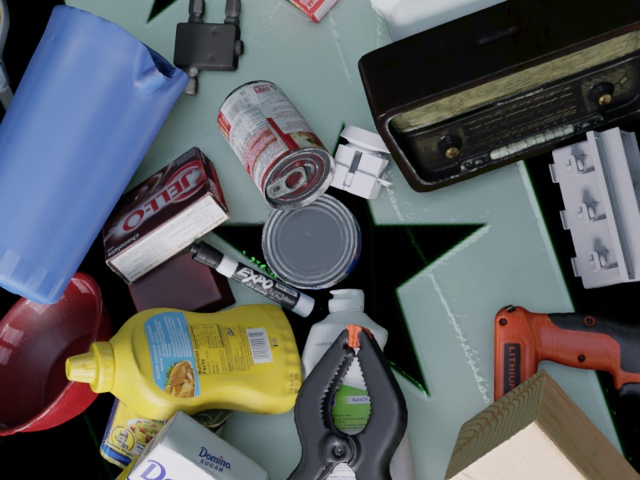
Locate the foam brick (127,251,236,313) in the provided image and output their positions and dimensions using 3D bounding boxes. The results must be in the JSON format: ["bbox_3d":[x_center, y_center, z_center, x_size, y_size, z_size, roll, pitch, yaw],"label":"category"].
[{"bbox_3d":[-0.124,0.046,0.956,0.078,0.051,0.053,-24,79,9],"label":"foam brick"}]

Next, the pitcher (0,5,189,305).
[{"bbox_3d":[-0.232,-0.074,0.942,0.145,0.149,0.243,27,83,0],"label":"pitcher"}]

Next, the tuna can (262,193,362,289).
[{"bbox_3d":[-0.006,0.001,0.945,0.086,0.033,0.086,-1,84,12],"label":"tuna can"}]

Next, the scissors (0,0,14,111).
[{"bbox_3d":[-0.330,-0.156,1.038,0.096,0.016,0.202,-13,82,12],"label":"scissors"}]

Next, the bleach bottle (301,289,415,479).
[{"bbox_3d":[0.036,0.167,0.906,0.103,0.068,0.251,-4,82,13],"label":"bleach bottle"}]

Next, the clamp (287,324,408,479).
[{"bbox_3d":[0.011,0.174,0.859,0.165,0.036,0.210,-4,80,18],"label":"clamp"}]

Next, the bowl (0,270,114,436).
[{"bbox_3d":[-0.235,0.108,0.949,0.162,0.055,0.162,-24,45,27],"label":"bowl"}]

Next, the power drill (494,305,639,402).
[{"bbox_3d":[0.236,0.122,0.871,0.188,0.057,0.184,-1,81,9],"label":"power drill"}]

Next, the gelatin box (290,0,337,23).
[{"bbox_3d":[-0.002,-0.256,0.971,0.073,0.030,0.089,43,94,12],"label":"gelatin box"}]

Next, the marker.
[{"bbox_3d":[-0.060,0.033,0.931,0.121,0.020,0.020,29,91,-17],"label":"marker"}]

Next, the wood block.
[{"bbox_3d":[0.201,0.215,0.815,0.091,0.090,0.206,-41,94,25],"label":"wood block"}]

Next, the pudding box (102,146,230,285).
[{"bbox_3d":[-0.139,-0.023,0.948,0.113,0.090,0.039,-35,122,8],"label":"pudding box"}]

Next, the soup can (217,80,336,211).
[{"bbox_3d":[-0.040,-0.083,0.925,0.068,0.068,0.102,-39,53,6],"label":"soup can"}]

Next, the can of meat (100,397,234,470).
[{"bbox_3d":[-0.136,0.164,0.932,0.102,0.057,0.084,26,113,14],"label":"can of meat"}]

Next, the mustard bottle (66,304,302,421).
[{"bbox_3d":[-0.115,0.102,0.890,0.191,0.058,0.096,0,58,-26],"label":"mustard bottle"}]

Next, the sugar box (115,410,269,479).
[{"bbox_3d":[-0.128,0.223,0.889,0.093,0.048,0.176,36,130,-7],"label":"sugar box"}]
